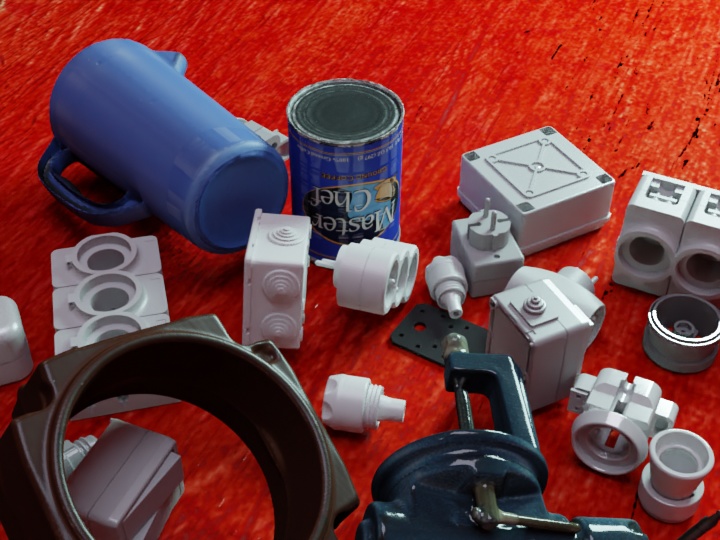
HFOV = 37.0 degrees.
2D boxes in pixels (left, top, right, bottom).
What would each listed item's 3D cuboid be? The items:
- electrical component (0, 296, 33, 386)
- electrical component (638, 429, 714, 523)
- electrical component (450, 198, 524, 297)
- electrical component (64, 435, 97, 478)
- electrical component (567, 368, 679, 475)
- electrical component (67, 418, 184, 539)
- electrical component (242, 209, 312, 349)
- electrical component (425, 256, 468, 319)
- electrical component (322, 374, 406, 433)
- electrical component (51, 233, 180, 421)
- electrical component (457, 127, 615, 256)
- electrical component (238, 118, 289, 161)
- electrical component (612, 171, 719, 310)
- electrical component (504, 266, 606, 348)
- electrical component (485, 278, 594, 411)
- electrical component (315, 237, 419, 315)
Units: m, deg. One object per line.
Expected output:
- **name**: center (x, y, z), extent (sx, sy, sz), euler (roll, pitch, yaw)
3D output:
- **electrical component**: center (-0.319, 0.061, 0.864), extent (0.095, 0.059, 0.053), euler (-15, 44, -16)
- **electrical component**: center (0.225, 0.148, 0.770), extent (0.045, 0.055, 0.045), euler (0, 42, 0)
- **electrical component**: center (0.113, -0.028, 0.951), extent (0.047, 0.076, 0.065), euler (-9, 43, -10)
- **electrical component**: center (-0.215, 0.144, 0.785), extent (0.078, 0.040, 0.040), euler (-31, 50, -30)
- **electrical component**: center (0.192, 0.115, 0.806), extent (0.078, 0.058, 0.057), euler (18, 42, 20)
- **electrical component**: center (-0.162, 0.154, 0.757), extent (0.061, 0.061, 0.096), euler (16, 44, 17)
- **electrical component**: center (-0.068, 0.008, 0.893), extent (0.048, 0.099, 0.099), euler (4, 30, -1)
- **electrical component**: center (0.077, 0.017, 0.932), extent (0.035, 0.035, 0.061), euler (-5, 42, -6)
- **electrical component**: center (0.003, 0.104, 0.827), extent (0.062, 0.043, 0.043), euler (8, 42, 7)
- **electrical component**: center (-0.203, 0.041, 0.884), extent (0.089, 0.061, 0.150), euler (-9, 43, -10)
- **electrical component**: center (0.166, -0.076, 1.021), extent (0.109, 0.056, 0.108), euler (-20, 45, -21)
- **electrical component**: center (-0.116, -0.117, 1.066), extent (0.057, 0.058, 0.078), euler (32, 51, 27)
- **electrical component**: center (0.302, -0.014, 0.927), extent (0.150, 0.089, 0.061), euler (18, 45, 19)
- **electrical component**: center (0.174, 0.023, 0.918), extent (0.077, 0.044, 0.079), euler (28, 49, 28)
- **electrical component**: center (0.140, 0.053, 0.838), extent (0.061, 0.096, 0.061), euler (-18, 44, -19)
- **electrical component**: center (0.000, 0.000, 0.900), extent (0.074, 0.052, 0.138), euler (12, 7, 12)
